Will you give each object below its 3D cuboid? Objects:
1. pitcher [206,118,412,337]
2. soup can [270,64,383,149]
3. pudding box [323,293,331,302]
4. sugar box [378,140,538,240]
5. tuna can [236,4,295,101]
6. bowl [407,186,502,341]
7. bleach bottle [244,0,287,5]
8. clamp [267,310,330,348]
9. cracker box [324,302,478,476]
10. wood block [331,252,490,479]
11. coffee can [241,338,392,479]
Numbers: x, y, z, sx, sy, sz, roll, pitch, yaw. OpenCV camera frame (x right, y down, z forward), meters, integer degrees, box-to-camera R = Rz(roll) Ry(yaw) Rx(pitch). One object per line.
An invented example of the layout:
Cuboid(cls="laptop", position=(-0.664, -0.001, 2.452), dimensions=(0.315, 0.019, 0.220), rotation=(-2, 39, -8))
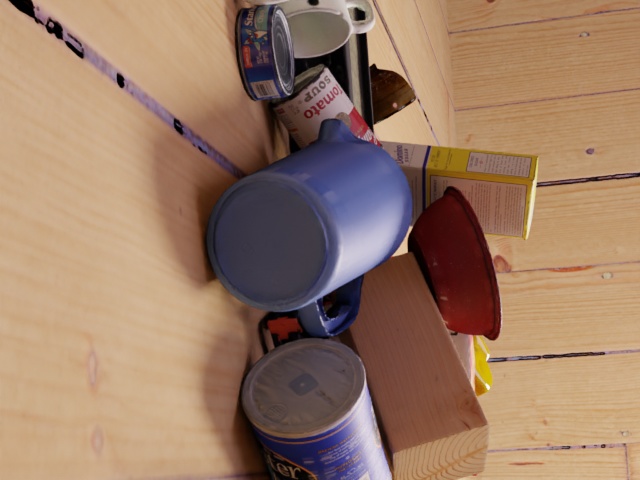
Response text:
Cuboid(cls="pitcher", position=(-0.005, -0.005, 0.907), dimensions=(0.149, 0.145, 0.242), rotation=(43, 17, 5))
Cuboid(cls="soup can", position=(0.006, -0.113, 1.047), dimensions=(0.102, 0.069, 0.068), rotation=(53, 23, -17))
Cuboid(cls="pudding box", position=(-0.007, 0.001, 1.085), dimensions=(0.090, 0.039, 0.113), rotation=(44, 43, -72))
Cuboid(cls="sugar box", position=(0.139, -0.054, 1.135), dimensions=(0.093, 0.176, 0.048), rotation=(84, 20, -46))
Cuboid(cls="tuna can", position=(-0.049, -0.172, 0.981), dimensions=(0.086, 0.034, 0.086), rotation=(-5, 90, -78))
Cuboid(cls="bowl", position=(0.127, 0.030, 1.068), dimensions=(0.162, 0.055, 0.162), rotation=(164, -90, -83))
Cuboid(cls="bleach bottle", position=(-0.046, -0.334, 0.999), dimensions=(0.102, 0.068, 0.250), rotation=(71, 16, -47))
Cuboid(cls="clamp", position=(-0.011, 0.127, 1.019), dimensions=(0.210, 0.036, 0.164), rotation=(58, 26, -69))
Cuboid(cls="cracker box", position=(0.084, 0.145, 1.151), dimensions=(0.072, 0.164, 0.213), rotation=(70, 19, -59))
Cuboid(cls="wood block", position=(0.081, 0.124, 1.018), dimensions=(0.090, 0.090, 0.206), rotation=(83, -10, -50))
Cuboid(cls="coffee can", position=(0.000, 0.167, 0.901), dimensions=(0.102, 0.103, 0.140), rotation=(-81, 161, -48))
